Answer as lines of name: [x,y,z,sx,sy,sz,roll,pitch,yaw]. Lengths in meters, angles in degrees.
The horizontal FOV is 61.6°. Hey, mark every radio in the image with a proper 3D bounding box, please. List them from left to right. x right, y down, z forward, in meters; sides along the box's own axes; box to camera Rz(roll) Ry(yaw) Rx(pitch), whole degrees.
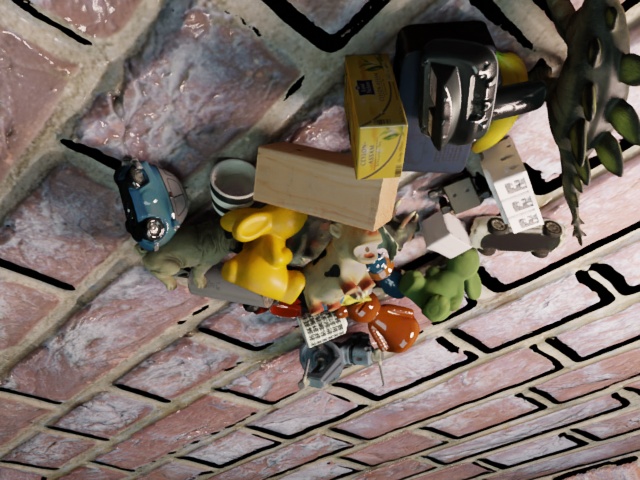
radio: [0.173,-0.206,0.814,0.131,0.073,0.229,-1,138,-1]

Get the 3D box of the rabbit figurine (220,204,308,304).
rabbit figurine: [-0.092,0.001,0.913,0.162,0.122,0.173,28,91,-30]

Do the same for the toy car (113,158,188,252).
toy car: [-0.282,-0.066,0.922,0.103,0.109,0.161,-19,106,-34]

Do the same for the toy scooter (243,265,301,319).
toy scooter: [-0.070,0.126,1.189,0.135,0.075,0.184,27,133,-35]

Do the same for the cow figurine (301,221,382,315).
cow figurine: [0.035,0.035,0.911,0.085,0.127,0.195,-11,159,-43]

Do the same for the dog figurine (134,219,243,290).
dog figurine: [-0.220,-0.002,0.979,0.190,0.121,0.172,-36,156,35]

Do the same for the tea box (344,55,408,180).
tea box: [0.075,-0.177,0.765,0.068,0.170,0.098,-4,138,-3]

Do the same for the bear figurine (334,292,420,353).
bear figurine: [0.131,0.179,1.252,0.196,0.120,0.132,33,177,-3]

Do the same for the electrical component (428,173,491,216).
electrical component: [0.261,-0.082,0.992,0.102,0.045,0.078,-28,106,23]

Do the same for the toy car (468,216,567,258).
toy car: [0.396,-0.008,1.077,0.202,0.056,0.073,2,134,-8]

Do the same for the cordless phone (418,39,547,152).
cordless phone: [0.227,-0.204,0.720,0.184,0.089,0.146,-15,138,-5]

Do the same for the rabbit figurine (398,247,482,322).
rabbit figurine: [0.281,0.087,1.131,0.159,0.121,0.170,25,108,-45]

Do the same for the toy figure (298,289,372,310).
toy figure: [0.029,0.104,1.120,0.180,0.082,0.089,-8,172,-40]

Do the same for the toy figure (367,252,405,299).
toy figure: [0.138,0.072,1.152,0.058,0.064,0.154,12,154,49]

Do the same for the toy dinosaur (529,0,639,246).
toy dinosaur: [0.369,-0.188,0.752,0.105,0.199,0.470,-11,138,13]

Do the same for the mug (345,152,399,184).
mug: [0.077,-0.114,0.918,0.107,0.081,0.109,-15,135,-2]

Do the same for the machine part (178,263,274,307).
machine part: [-0.178,0.088,1.099,0.243,0.079,0.079,8,142,15]

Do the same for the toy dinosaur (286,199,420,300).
toy dinosaur: [-0.007,-0.007,1.013,0.405,0.131,0.192,7,122,-1]

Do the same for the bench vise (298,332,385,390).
bench vise: [0.032,0.301,1.303,0.224,0.240,0.128,10,108,25]
